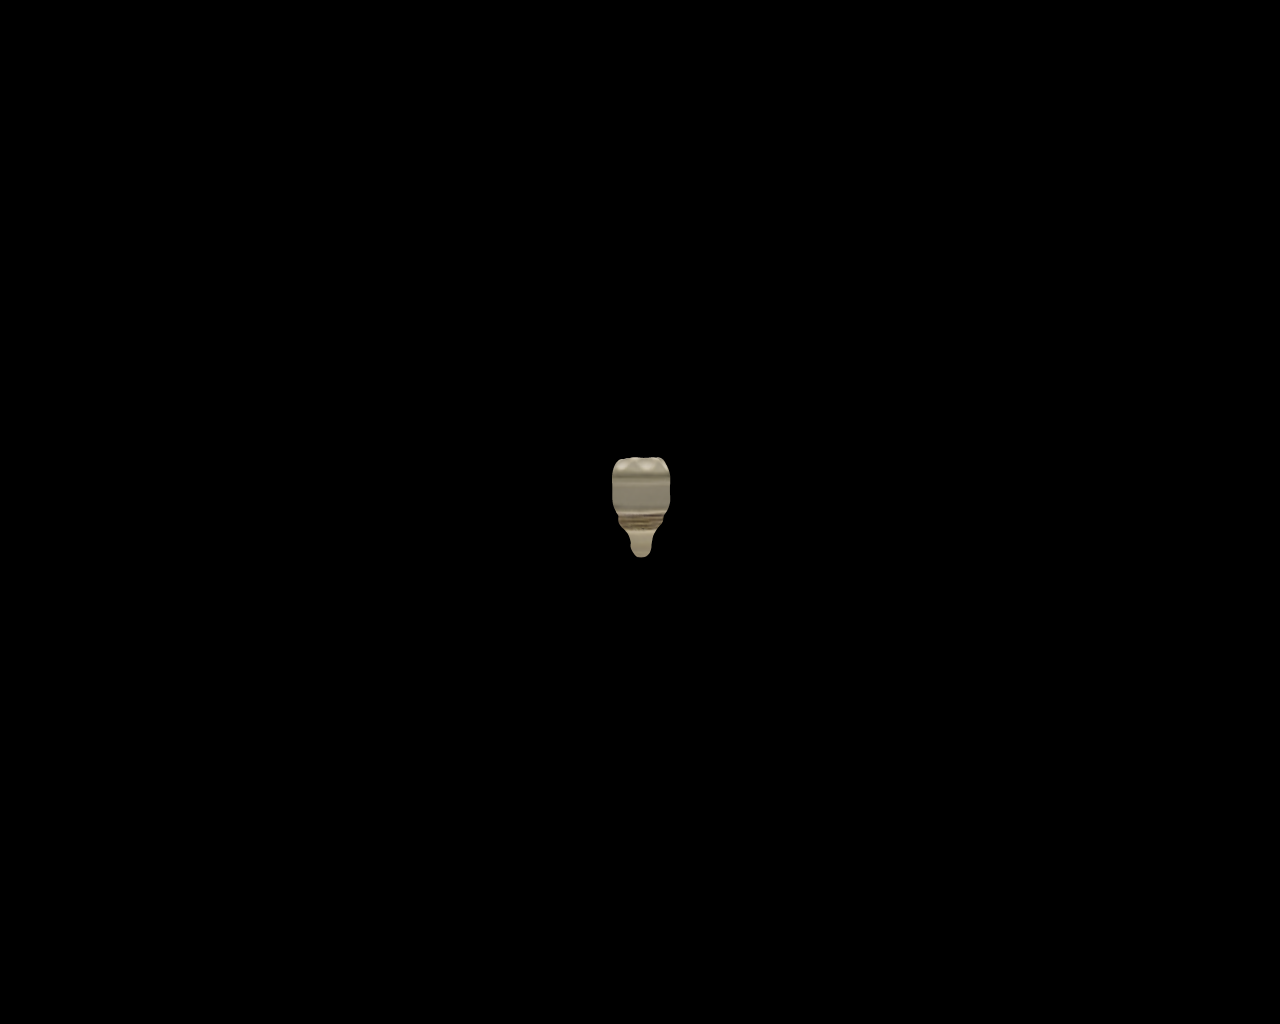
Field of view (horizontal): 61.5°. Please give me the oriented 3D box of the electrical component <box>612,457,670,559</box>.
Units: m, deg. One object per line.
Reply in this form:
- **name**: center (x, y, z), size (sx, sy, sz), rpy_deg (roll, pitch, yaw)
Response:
- **electrical component**: center (0.001, -0.003, 0.650), size (0.035, 0.061, 0.035), rpy_deg (0, 2, 0)
